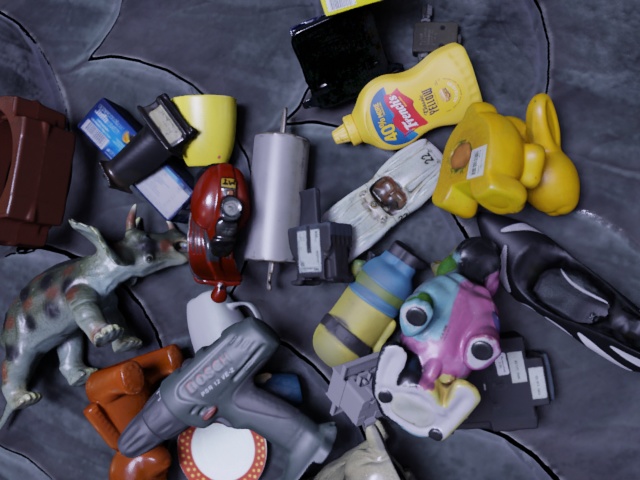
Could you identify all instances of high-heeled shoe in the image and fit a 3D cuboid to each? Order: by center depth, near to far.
[{"bbox_3d":[0.281,0.053,0.618,0.249,0.145,0.086,41,94,8],"label":"high-heeled shoe"}]

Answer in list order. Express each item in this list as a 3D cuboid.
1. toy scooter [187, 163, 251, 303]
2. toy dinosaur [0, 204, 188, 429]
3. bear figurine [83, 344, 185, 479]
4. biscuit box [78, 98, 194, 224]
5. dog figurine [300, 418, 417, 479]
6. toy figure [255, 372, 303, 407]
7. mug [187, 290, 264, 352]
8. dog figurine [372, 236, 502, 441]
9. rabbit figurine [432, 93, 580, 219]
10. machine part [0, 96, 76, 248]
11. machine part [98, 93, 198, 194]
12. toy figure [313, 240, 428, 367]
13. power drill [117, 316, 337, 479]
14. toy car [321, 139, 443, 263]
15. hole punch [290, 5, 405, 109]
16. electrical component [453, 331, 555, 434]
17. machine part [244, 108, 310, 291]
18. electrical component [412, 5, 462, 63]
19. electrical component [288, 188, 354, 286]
[{"bbox_3d":[-0.130,0.001,0.684,0.075,0.135,0.183,5,122,-23],"label":"toy scooter"},{"bbox_3d":[-0.367,0.104,0.760,0.405,0.131,0.192,-33,70,12],"label":"toy dinosaur"},{"bbox_3d":[-0.238,0.255,0.715,0.132,0.120,0.196,-22,82,26],"label":"bear figurine"},{"bbox_3d":[-0.251,-0.112,0.768,0.203,0.063,0.059,45,97,10],"label":"biscuit box"},{"bbox_3d":[0.018,0.320,0.650,0.190,0.172,0.121,-31,72,1],"label":"dog figurine"},{"bbox_3d":[-0.102,0.210,0.713,0.154,0.058,0.064,-8,83,-8],"label":"toy figure"},{"bbox_3d":[-0.129,0.117,0.725,0.109,0.081,0.107,-34,76,25],"label":"mug"},{"bbox_3d":[0.148,0.096,0.620,0.109,0.219,0.191,24,114,13],"label":"dog figurine"},{"bbox_3d":[0.239,-0.088,0.654,0.173,0.122,0.162,17,70,-17],"label":"rabbit figurine"},{"bbox_3d":[-0.443,-0.092,0.762,0.202,0.087,0.201,2,82,34],"label":"machine part"},{"bbox_3d":[-0.230,-0.122,0.708,0.139,0.039,0.084,-42,88,13],"label":"machine part"},{"bbox_3d":[0.059,0.083,0.687,0.180,0.089,0.082,-56,40,9],"label":"toy figure"},{"bbox_3d":[-0.099,0.224,0.652,0.207,0.086,0.232,40,90,3],"label":"power drill"},{"bbox_3d":[0.080,-0.048,0.705,0.202,0.056,0.073,-40,81,6],"label":"toy car"},{"bbox_3d":[0.025,-0.249,0.716,0.142,0.092,0.115,-22,122,4],"label":"hole punch"},{"bbox_3d":[0.218,0.176,0.670,0.134,0.058,0.114,-7,88,10],"label":"electrical component"},{"bbox_3d":[-0.058,-0.054,0.722,0.079,0.079,0.243,4,89,11],"label":"machine part"},{"bbox_3d":[0.156,-0.267,0.717,0.063,0.021,0.094,3,88,11],"label":"electrical component"},{"bbox_3d":[-0.001,-0.002,0.675,0.075,0.047,0.119,-12,79,39],"label":"electrical component"}]
